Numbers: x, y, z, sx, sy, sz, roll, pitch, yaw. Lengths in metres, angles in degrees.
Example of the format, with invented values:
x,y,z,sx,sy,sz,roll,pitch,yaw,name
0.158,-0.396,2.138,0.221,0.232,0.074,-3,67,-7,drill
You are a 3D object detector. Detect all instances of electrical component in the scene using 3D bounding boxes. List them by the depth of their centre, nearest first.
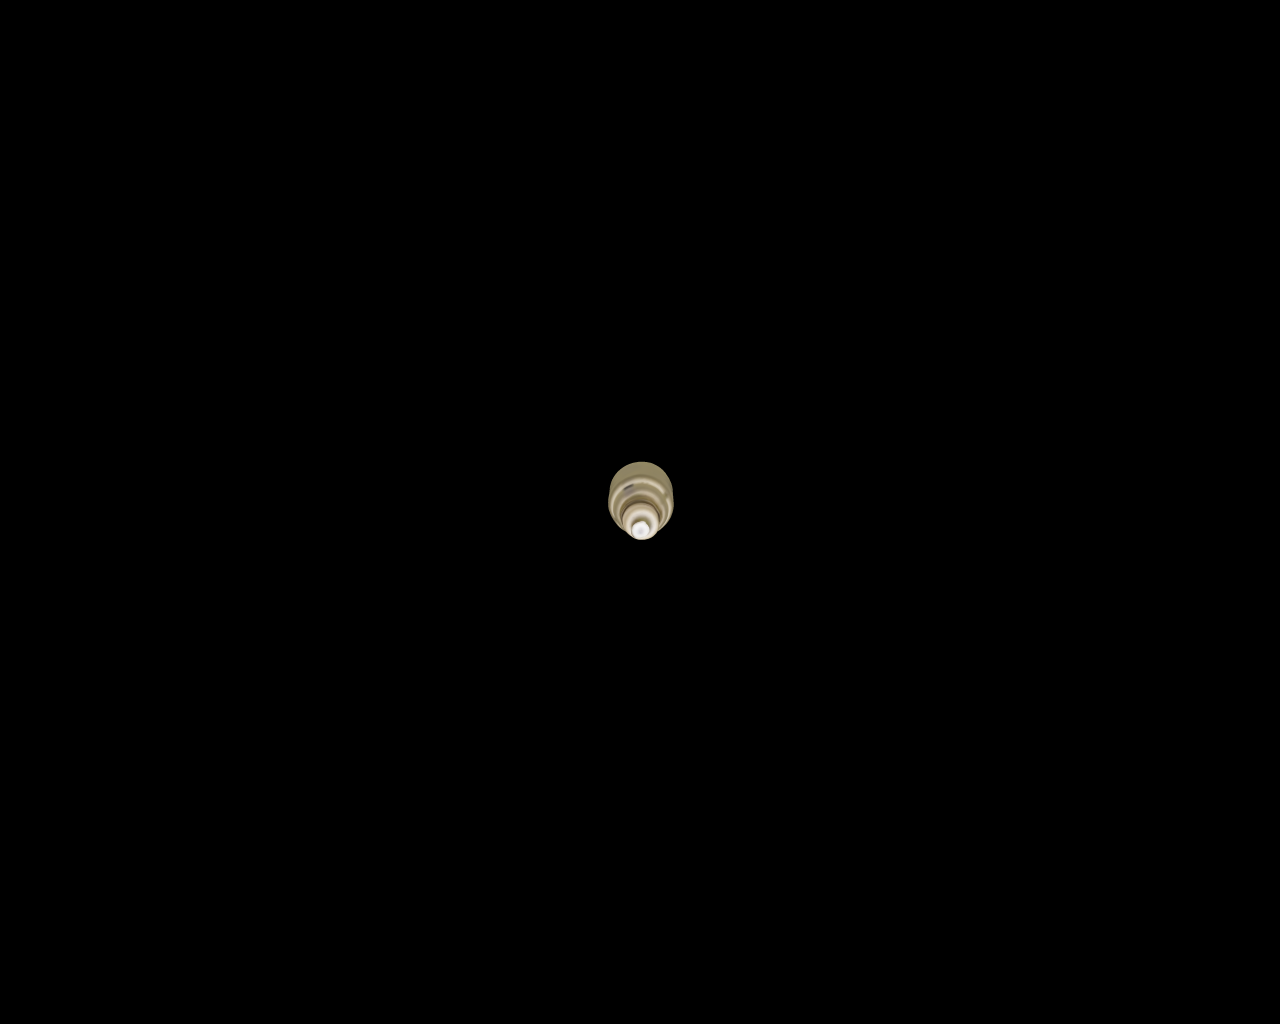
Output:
x,y,z,sx,sy,sz,roll,pitch,yaw,name
0.001,-0.003,0.650,0.040,0.040,0.078,0,21,0,electrical component
